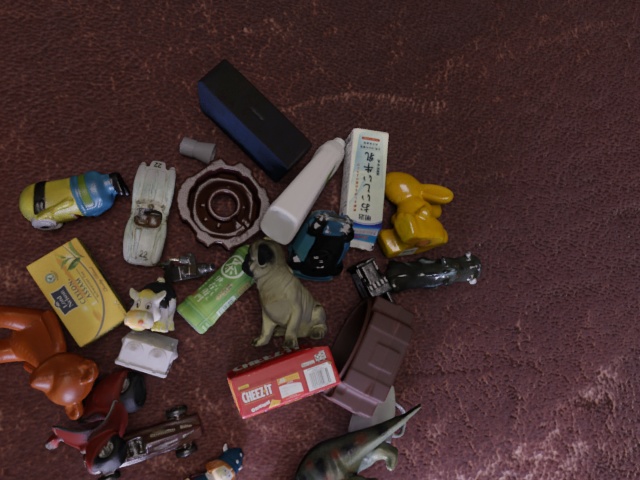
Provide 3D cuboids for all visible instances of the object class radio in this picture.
[{"bbox_3d":[-0.128,-0.220,1.029,0.229,0.131,0.073,45,75,-2],"label":"radio"}]

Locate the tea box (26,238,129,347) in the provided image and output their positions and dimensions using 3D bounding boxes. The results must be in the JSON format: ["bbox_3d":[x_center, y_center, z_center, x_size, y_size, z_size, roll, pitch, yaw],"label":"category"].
[{"bbox_3d":[-0.422,0.093,0.950,0.098,0.068,0.169,-36,91,-15],"label":"tea box"}]

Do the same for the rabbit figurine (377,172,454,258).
[{"bbox_3d":[0.189,-0.067,1.086,0.162,0.121,0.173,-13,66,-16],"label":"rabbit figurine"}]

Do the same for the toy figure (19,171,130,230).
[{"bbox_3d":[-0.442,-0.078,0.967,0.180,0.082,0.089,-23,68,-7],"label":"toy figure"}]

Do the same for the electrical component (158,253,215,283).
[{"bbox_3d":[-0.249,0.051,0.983,0.078,0.102,0.045,-10,86,-39],"label":"electrical component"}]

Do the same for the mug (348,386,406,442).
[{"bbox_3d":[0.116,0.325,1.025,0.109,0.081,0.107,15,72,-8],"label":"mug"}]

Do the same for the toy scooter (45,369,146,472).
[{"bbox_3d":[-0.377,0.299,0.901,0.135,0.075,0.184,-5,40,5],"label":"toy scooter"}]

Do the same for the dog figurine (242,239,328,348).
[{"bbox_3d":[-0.056,0.088,0.987,0.121,0.172,0.190,-5,91,25],"label":"dog figurine"}]

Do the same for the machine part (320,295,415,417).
[{"bbox_3d":[0.079,0.205,0.971,0.087,0.201,0.201,27,77,-3],"label":"machine part"}]

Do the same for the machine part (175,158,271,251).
[{"bbox_3d":[-0.184,-0.066,1.032,0.179,0.056,0.179,2,81,-13],"label":"machine part"}]

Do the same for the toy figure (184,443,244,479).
[{"bbox_3d":[-0.197,0.432,0.954,0.154,0.058,0.064,-39,129,-16],"label":"toy figure"}]

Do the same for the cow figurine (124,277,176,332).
[{"bbox_3d":[-0.287,0.110,0.925,0.068,0.167,0.098,9,81,-5],"label":"cow figurine"}]

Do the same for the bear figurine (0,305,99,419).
[{"bbox_3d":[-0.455,0.197,0.867,0.196,0.132,0.120,40,110,35],"label":"bear figurine"}]

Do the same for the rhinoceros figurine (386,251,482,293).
[{"bbox_3d":[0.225,0.062,1.072,0.190,0.112,0.073,-6,80,-5],"label":"rhinoceros figurine"}]

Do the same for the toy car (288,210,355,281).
[{"bbox_3d":[-0.002,-0.003,1.032,0.109,0.161,0.103,8,38,-19],"label":"toy car"}]

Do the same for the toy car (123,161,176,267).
[{"bbox_3d":[-0.317,-0.051,1.001,0.073,0.056,0.201,9,80,-11],"label":"toy car"}]

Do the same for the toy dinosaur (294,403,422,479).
[{"bbox_3d":[0.015,0.434,0.932,0.192,0.131,0.404,23,86,-2],"label":"toy dinosaur"}]

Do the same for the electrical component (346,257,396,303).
[{"bbox_3d":[0.106,0.095,1.061,0.048,0.075,0.119,-26,91,-15],"label":"electrical component"}]

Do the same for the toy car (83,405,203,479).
[{"bbox_3d":[-0.309,0.357,0.943,0.202,0.053,0.089,-14,81,-12],"label":"toy car"}]
